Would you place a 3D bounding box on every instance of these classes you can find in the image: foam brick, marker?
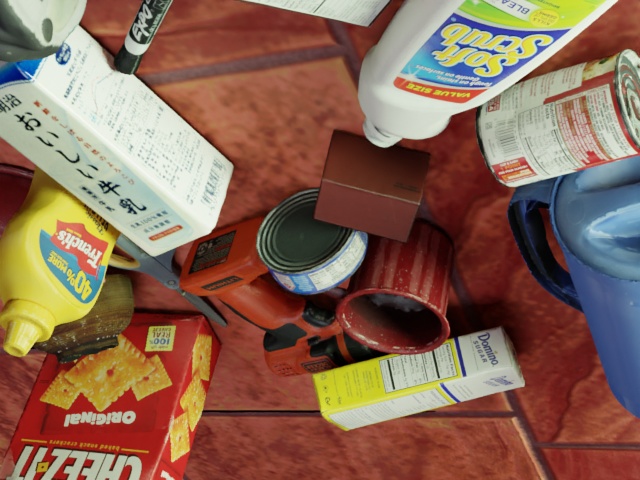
[{"bbox_3d":[0.038,-0.040,0.811,0.078,0.053,0.051,15,144,1],"label":"foam brick"},{"bbox_3d":[-0.120,-0.155,0.745,0.020,0.020,0.121,26,143,-14],"label":"marker"}]

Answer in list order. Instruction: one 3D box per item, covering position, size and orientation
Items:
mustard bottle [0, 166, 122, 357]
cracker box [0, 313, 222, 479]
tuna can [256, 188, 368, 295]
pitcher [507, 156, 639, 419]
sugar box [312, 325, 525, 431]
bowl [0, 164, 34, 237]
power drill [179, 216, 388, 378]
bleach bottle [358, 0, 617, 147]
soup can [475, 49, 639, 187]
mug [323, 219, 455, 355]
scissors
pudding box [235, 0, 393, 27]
[{"bbox_3d":[-0.207,0.007,0.846,0.058,0.191,0.096,-5,140,26],"label":"mustard bottle"},{"bbox_3d":[-0.206,0.174,1.049,0.164,0.213,0.072,1,143,19],"label":"cracker box"},{"bbox_3d":[-0.006,0.001,0.854,0.086,0.086,0.033,-4,141,25],"label":"tuna can"},{"bbox_3d":[0.242,0.036,0.784,0.145,0.149,0.242,-26,139,2],"label":"pitcher"},{"bbox_3d":[0.090,0.126,0.963,0.176,0.048,0.093,-18,158,11],"label":"sugar box"},{"bbox_3d":[-0.277,0.003,0.984,0.162,0.055,0.162,10,144,7],"label":"bowl"},{"bbox_3d":[-0.018,0.057,0.957,0.185,0.057,0.187,-19,132,37],"label":"power drill"},{"bbox_3d":[0.100,-0.129,0.663,0.102,0.068,0.251,17,149,-17],"label":"bleach bottle"},{"bbox_3d":[0.162,-0.078,0.702,0.102,0.068,0.068,-14,135,35],"label":"soup can"},{"bbox_3d":[0.054,0.033,0.877,0.117,0.081,0.093,13,144,3],"label":"mug"},{"bbox_3d":[-0.130,0.024,0.989,0.096,0.016,0.201,-31,134,32],"label":"scissors"},{"bbox_3d":[0.003,-0.173,0.627,0.113,0.039,0.090,7,151,-29],"label":"pudding box"}]
